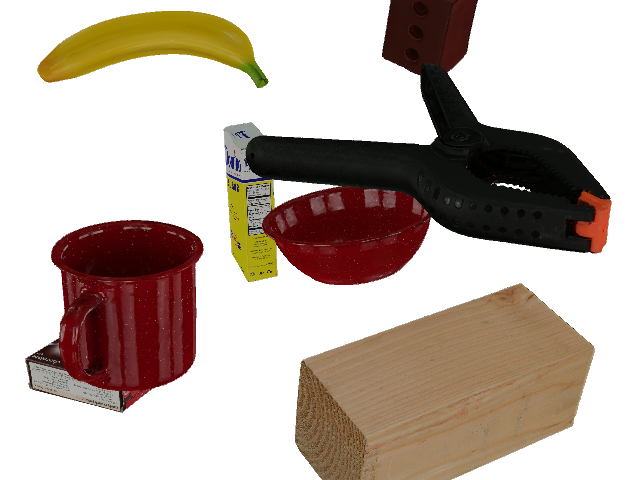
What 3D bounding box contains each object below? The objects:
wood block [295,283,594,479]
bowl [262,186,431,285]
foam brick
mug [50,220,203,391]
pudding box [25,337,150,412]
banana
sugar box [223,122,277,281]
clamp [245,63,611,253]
[{"bbox_3d":[0.092,0.118,0.809,0.205,0.090,0.091,-17,40,-27],"label":"wood block"},{"bbox_3d":[0.030,-0.002,0.972,0.162,0.055,0.162,-8,20,3],"label":"bowl"},{"bbox_3d":[0.086,-0.172,0.821,0.053,0.078,0.051,29,53,19],"label":"foam brick"},{"bbox_3d":[-0.124,0.046,0.664,0.093,0.081,0.117,9,24,17],"label":"mug"},{"bbox_3d":[-0.213,0.122,1.037,0.114,0.039,0.089,7,21,24],"label":"pudding box"},{"bbox_3d":[-0.144,-0.169,0.929,0.197,0.069,0.037,0,-33,-3],"label":"banana"},{"bbox_3d":[-0.087,-0.048,1.319,0.048,0.176,0.093,-11,25,-15],"label":"sugar box"},{"bbox_3d":[0.069,-0.042,0.615,0.164,0.036,0.210,-24,38,-27],"label":"clamp"}]
